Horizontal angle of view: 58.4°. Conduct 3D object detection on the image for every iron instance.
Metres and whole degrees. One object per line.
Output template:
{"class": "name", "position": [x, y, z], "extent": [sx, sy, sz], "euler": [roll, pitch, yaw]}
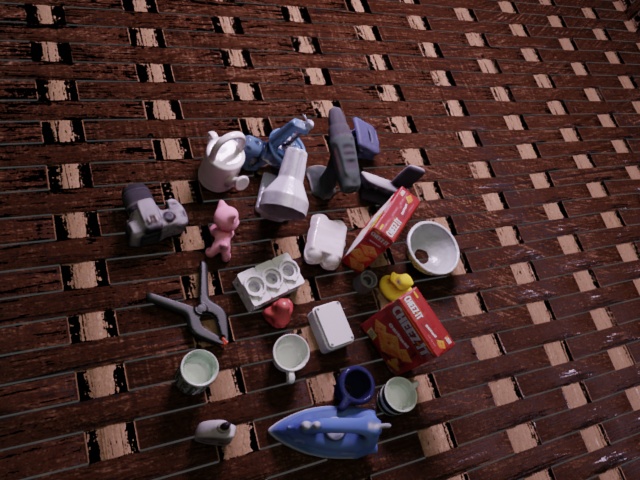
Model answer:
{"class": "iron", "position": [0.026, 0.423, 1.279], "extent": [0.259, 0.141, 0.118], "euler": [7, 63, -20]}

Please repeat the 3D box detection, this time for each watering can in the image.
{"class": "watering can", "position": [-0.235, -0.203, 1.441], "extent": [0.173, 0.193, 0.101], "euler": [41, 57, 0]}

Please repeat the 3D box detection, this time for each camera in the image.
{"class": "camera", "position": [-0.402, -0.072, 1.360], "extent": [0.143, 0.100, 0.137], "euler": [-19, 74, -30]}

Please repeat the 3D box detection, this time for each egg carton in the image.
{"class": "egg carton", "position": [0.014, 0.005, 1.521], "extent": [0.107, 0.069, 0.150], "euler": [18, 60, -14]}

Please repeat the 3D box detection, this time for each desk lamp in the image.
{"class": "desk lamp", "position": [-0.094, -0.126, 1.453], "extent": [0.118, 0.213, 0.203], "euler": [16, 60, -15]}

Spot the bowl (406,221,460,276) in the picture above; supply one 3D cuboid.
{"class": "bowl", "position": [0.308, 0.034, 1.632], "extent": [0.168, 0.074, 0.167], "euler": [10, 62, -19]}

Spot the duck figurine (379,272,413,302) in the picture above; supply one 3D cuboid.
{"class": "duck figurine", "position": [0.220, 0.124, 1.543], "extent": [0.104, 0.086, 0.077], "euler": [34, 57, -5]}

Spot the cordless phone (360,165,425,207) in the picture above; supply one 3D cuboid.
{"class": "cordless phone", "position": [0.203, -0.177, 1.623], "extent": [0.148, 0.184, 0.094], "euler": [16, 60, -16]}

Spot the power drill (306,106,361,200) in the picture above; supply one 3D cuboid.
{"class": "power drill", "position": [0.036, -0.213, 1.555], "extent": [0.076, 0.208, 0.229], "euler": [-9, 69, -26]}

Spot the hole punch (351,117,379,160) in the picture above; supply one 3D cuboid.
{"class": "hole punch", "position": [0.132, -0.304, 1.711], "extent": [0.101, 0.091, 0.108], "euler": [1, 65, -23]}

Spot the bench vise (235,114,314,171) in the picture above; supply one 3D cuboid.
{"class": "bench vise", "position": [-0.112, -0.246, 1.500], "extent": [0.208, 0.219, 0.121], "euler": [-11, 70, -27]}

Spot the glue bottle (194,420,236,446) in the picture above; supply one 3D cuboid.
{"class": "glue bottle", "position": [-0.206, 0.392, 1.175], "extent": [0.078, 0.173, 0.037], "euler": [17, 60, -15]}

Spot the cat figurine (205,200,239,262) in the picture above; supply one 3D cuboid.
{"class": "cat figurine", "position": [-0.232, -0.027, 1.401], "extent": [0.067, 0.117, 0.128], "euler": [10, 62, -18]}

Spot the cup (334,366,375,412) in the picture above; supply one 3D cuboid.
{"class": "cup", "position": [0.065, 0.362, 1.354], "extent": [0.092, 0.094, 0.118], "euler": [40, 57, -1]}

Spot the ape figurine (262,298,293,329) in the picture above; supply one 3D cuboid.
{"class": "ape figurine", "position": [-0.096, 0.169, 1.380], "extent": [0.078, 0.092, 0.076], "euler": [-1, 66, -24]}
